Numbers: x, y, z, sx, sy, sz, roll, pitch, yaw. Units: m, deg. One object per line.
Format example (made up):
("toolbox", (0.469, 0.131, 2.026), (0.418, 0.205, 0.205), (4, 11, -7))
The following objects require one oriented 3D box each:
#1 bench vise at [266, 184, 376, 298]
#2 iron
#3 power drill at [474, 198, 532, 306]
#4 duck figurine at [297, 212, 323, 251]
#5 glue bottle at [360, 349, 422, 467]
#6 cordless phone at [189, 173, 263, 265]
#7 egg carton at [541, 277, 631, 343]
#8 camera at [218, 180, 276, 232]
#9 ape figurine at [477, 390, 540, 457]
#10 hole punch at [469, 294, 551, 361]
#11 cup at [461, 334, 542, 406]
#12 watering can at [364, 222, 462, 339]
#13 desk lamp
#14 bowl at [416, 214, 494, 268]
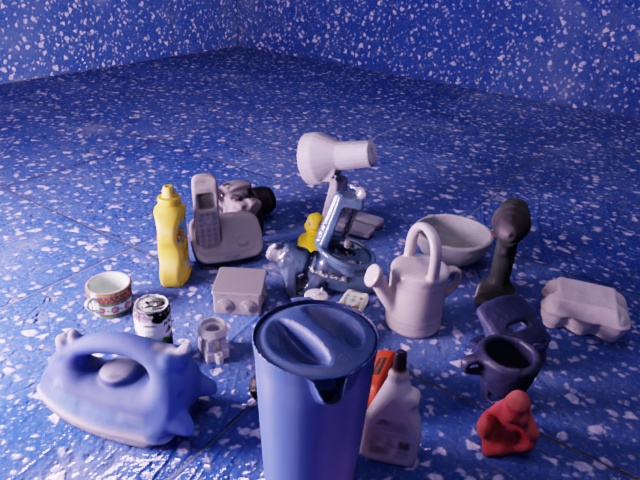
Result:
("bench vise", (0.014, 0.009, 1.035), (0.208, 0.220, 0.121), (-8, 30, -20))
("iron", (-0.276, 0.177, 0.771), (0.258, 0.141, 0.119), (8, 28, 9))
("power drill", (0.342, 0.024, 1.056), (0.075, 0.208, 0.230), (12, 29, 17))
("duck figurine", (-0.009, -0.019, 1.229), (0.077, 0.086, 0.104), (6, 28, 5))
("glue bottle", (0.094, 0.208, 0.719), (0.078, 0.173, 0.037), (9, 29, 12))
("cordless phone", (-0.192, -0.048, 1.156), (0.148, 0.185, 0.094), (-10, 31, -24))
("egg carton", (0.474, 0.124, 1.031), (0.150, 0.069, 0.107), (12, 29, 16))
("camera", (-0.164, -0.085, 1.320), (0.137, 0.101, 0.142), (-16, 34, -32))
("ape figurine", (0.255, 0.240, 0.764), (0.077, 0.092, 0.076), (21, 33, 29))
("hole punch", (0.316, 0.151, 0.938), (0.109, 0.091, 0.100), (-12, 32, -27))
("cup", (0.256, 0.201, 0.835), (0.118, 0.095, 0.091), (-3, 29, -12))
("watering can", (0.163, 0.064, 0.976), (0.173, 0.194, 0.100), (-20, 35, -36))
("desk lamp", (0.050, -0.137, 1.321), (0.202, 0.214, 0.118), (15, 30, 22))
("bowl", (0.279, 0.011, 1.216), (0.167, 0.075, 0.167), (3, 28, -1))
